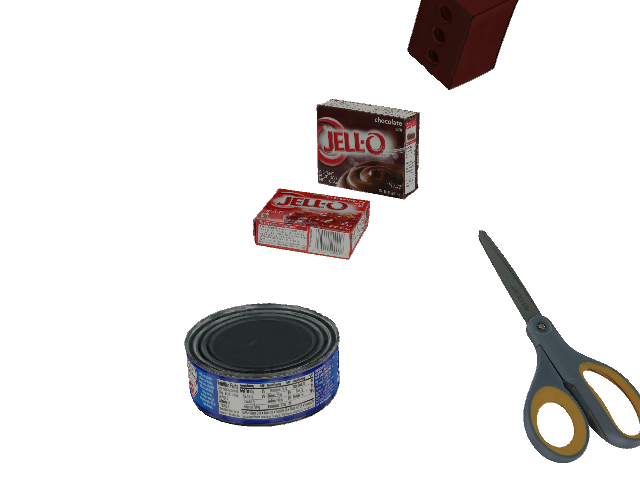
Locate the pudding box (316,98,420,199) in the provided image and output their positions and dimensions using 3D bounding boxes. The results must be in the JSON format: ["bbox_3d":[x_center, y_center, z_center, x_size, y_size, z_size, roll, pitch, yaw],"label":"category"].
[{"bbox_3d":[0.051,-0.100,1.150,0.114,0.090,0.039,12,26,29],"label":"pudding box"}]

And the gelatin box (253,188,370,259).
[{"bbox_3d":[-0.007,-0.017,0.949,0.089,0.030,0.073,9,26,13],"label":"gelatin box"}]

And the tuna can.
[{"bbox_3d":[-0.032,0.068,0.595,0.086,0.034,0.086,-2,22,1],"label":"tuna can"}]

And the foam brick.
[{"bbox_3d":[0.107,-0.164,0.811,0.051,0.053,0.078,-30,-27,-27],"label":"foam brick"}]

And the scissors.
[{"bbox_3d":[0.153,0.081,0.783,0.096,0.202,0.016,-32,-28,-22],"label":"scissors"}]
